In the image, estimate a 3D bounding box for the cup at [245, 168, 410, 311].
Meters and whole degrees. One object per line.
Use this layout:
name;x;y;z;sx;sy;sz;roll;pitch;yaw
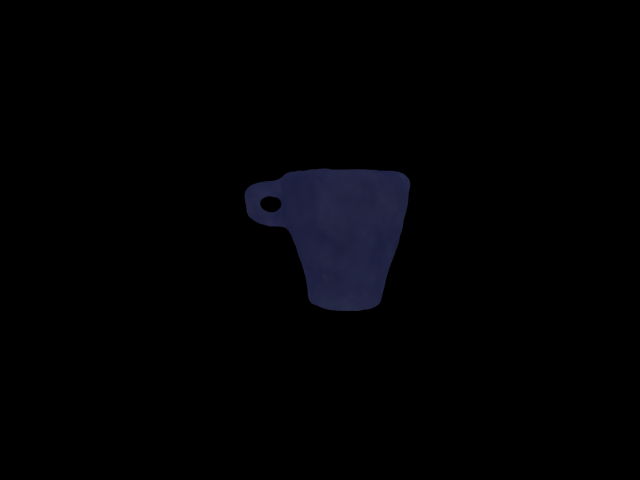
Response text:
cup;0.004;0.001;0.400;0.117;0.095;0.092;0;0;9
